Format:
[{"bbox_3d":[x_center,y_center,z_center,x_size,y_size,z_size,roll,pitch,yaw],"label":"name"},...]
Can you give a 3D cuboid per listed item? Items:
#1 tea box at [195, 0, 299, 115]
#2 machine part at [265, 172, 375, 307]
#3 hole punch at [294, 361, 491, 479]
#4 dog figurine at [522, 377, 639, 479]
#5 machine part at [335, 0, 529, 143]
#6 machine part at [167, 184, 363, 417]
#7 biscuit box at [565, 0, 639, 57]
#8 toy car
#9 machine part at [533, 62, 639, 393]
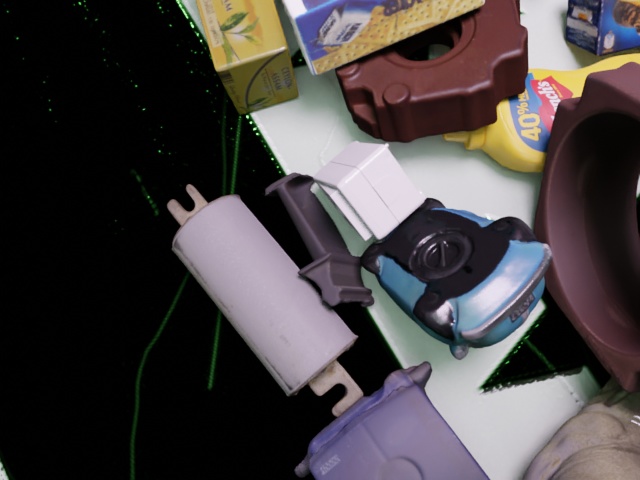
[{"bbox_3d":[-0.078,-0.220,0.512,0.068,0.098,0.169,-18,80,1],"label":"tea box"},{"bbox_3d":[-0.001,-0.001,0.483,0.039,0.084,0.139,-40,64,27],"label":"machine part"},{"bbox_3d":[0.063,0.181,0.415,0.142,0.092,0.115,-38,98,0],"label":"hole punch"},{"bbox_3d":[0.227,0.167,0.386,0.121,0.172,0.190,37,91,-2],"label":"dog figurine"},{"bbox_3d":[0.098,-0.171,0.483,0.179,0.056,0.179,-8,60,14],"label":"machine part"},{"bbox_3d":[-0.049,0.046,0.470,0.079,0.079,0.243,-40,79,-4],"label":"machine part"},{"bbox_3d":[0.339,-0.227,0.494,0.203,0.063,0.059,-13,123,1],"label":"biscuit box"},{"bbox_3d":[0.113,0.038,0.444,0.109,0.162,0.102,-43,122,-11],"label":"toy car"},{"bbox_3d":[0.243,-0.010,0.383,0.087,0.202,0.200,-8,124,-4],"label":"machine part"}]
